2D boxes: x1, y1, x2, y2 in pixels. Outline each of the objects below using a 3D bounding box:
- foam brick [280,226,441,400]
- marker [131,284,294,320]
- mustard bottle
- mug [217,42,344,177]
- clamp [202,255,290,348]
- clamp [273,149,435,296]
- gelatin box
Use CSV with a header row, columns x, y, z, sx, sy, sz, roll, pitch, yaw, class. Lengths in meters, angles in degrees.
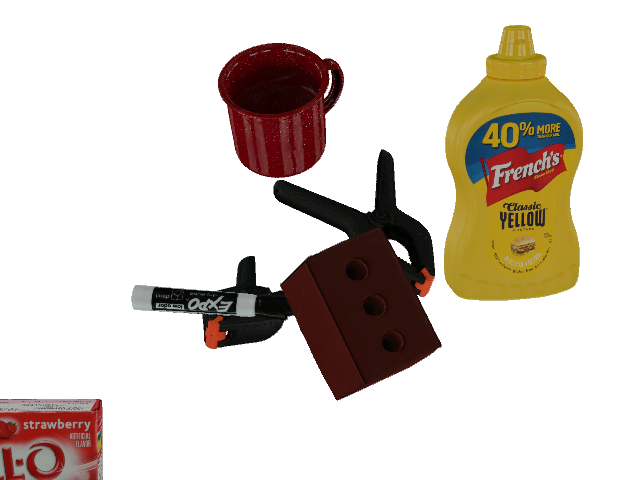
x,y,z,sx,sy,sz,roll,pitch,yaw,class
0.022,0.042,0.602,0.052,0.078,0.051,-23,-9,-26,foam brick
-0.079,0.046,0.787,0.121,0.020,0.020,3,0,8,marker
0.137,-0.055,0.757,0.096,0.192,0.058,-4,18,-6,mustard bottle
-0.028,-0.115,0.921,0.117,0.081,0.093,-35,57,-23,mug
-0.069,0.059,1.056,0.120,0.039,0.171,16,21,33,clamp
0.053,-0.017,1.208,0.164,0.210,0.036,-13,-38,-24,clamp
-0.155,0.119,0.539,0.089,0.073,0.030,1,6,-4,gelatin box
